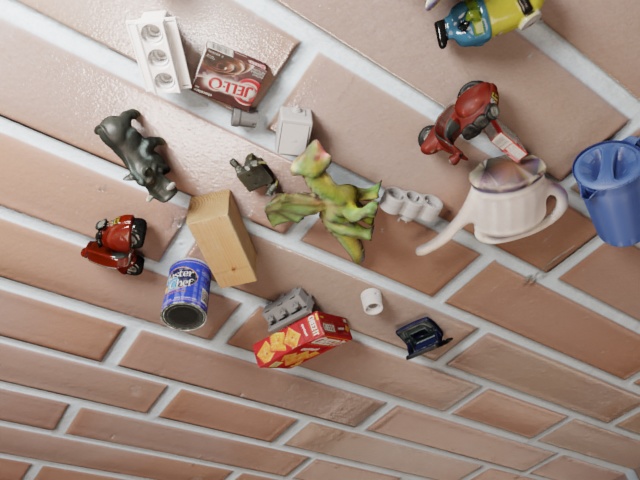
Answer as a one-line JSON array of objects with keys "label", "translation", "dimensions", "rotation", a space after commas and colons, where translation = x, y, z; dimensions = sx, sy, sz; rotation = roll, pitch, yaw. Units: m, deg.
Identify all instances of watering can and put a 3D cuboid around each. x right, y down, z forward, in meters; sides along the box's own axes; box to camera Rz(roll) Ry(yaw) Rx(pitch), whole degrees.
[{"label": "watering can", "translation": [0.368, -0.068, 1.125], "dimensions": [0.347, 0.106, 0.219], "rotation": [-15, 131, 6]}]

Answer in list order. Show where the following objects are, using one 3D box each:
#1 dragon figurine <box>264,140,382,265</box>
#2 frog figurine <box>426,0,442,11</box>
[{"label": "dragon figurine", "translation": [0.003, -0.056, 1.105], "dimensions": [0.243, 0.125, 0.400], "rotation": [7, 145, 0]}, {"label": "frog figurine", "translation": [0.146, -0.442, 0.768], "dimensions": [0.158, 0.123, 0.137], "rotation": [31, 89, -19]}]
